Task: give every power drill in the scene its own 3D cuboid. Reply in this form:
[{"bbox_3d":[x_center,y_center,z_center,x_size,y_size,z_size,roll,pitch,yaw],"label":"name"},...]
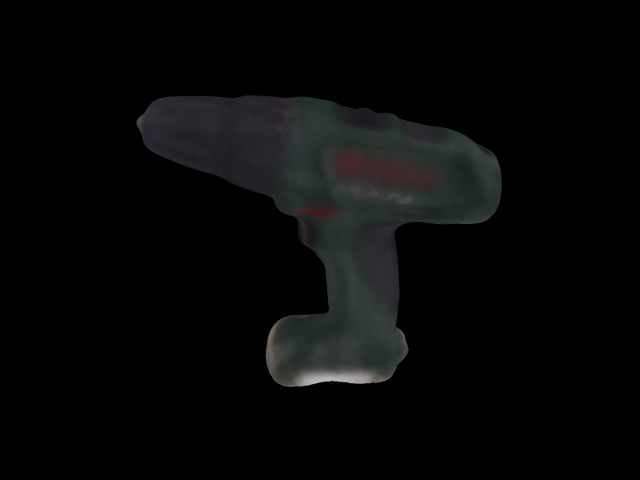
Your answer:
[{"bbox_3d":[0.004,0.001,0.400,0.229,0.208,0.075,-3,32,-5],"label":"power drill"}]
